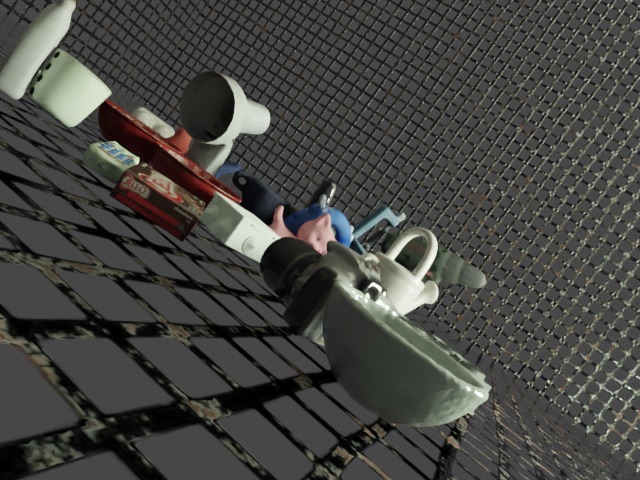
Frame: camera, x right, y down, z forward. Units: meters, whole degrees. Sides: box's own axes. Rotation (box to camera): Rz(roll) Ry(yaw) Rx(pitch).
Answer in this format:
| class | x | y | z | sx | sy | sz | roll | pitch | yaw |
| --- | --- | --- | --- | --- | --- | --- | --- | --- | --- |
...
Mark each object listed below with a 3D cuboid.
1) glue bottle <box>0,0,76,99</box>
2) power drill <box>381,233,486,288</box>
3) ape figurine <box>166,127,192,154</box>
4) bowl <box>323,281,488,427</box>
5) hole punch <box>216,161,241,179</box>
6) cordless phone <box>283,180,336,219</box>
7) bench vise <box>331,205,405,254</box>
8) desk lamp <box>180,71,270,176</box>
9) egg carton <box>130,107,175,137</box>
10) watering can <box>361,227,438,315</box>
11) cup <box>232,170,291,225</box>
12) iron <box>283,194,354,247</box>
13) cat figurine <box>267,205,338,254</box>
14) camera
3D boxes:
| class | x | y | z | sx | sy | sz | roll | pitch | yaw |
| --- | --- | --- | --- | --- | --- | --- | --- | --- | --- |
| glue bottle | -0.355 | -0.262 | 0.735 | 0.037 | 0.173 | 0.078 | 35 | 3 | -26 |
| power drill | 0.206 | 0.098 | 1.229 | 0.229 | 0.208 | 0.076 | 37 | 3 | 21 |
| ape figurine | -0.282 | -0.180 | 1.125 | 0.078 | 0.092 | 0.076 | 36 | 2 | -4 |
| bowl | 0.061 | 0.113 | 0.512 | 0.167 | 0.074 | 0.167 | 36 | 2 | -1 |
| hole punch | -0.244 | -0.161 | 1.315 | 0.101 | 0.091 | 0.108 | 35 | 2 | -18 |
| cordless phone | -0.033 | -0.069 | 1.382 | 0.094 | 0.185 | 0.147 | 34 | 3 | -33 |
| bench vise | 0.079 | -0.003 | 1.275 | 0.208 | 0.219 | 0.121 | 35 | 3 | -27 |
| desk lamp | -0.188 | -0.182 | 1.052 | 0.117 | 0.213 | 0.204 | 37 | 2 | 20 |
| egg carton | -0.375 | -0.240 | 1.256 | 0.107 | 0.069 | 0.150 | 35 | 3 | -22 |
| watering can | 0.130 | 0.065 | 0.972 | 0.100 | 0.194 | 0.173 | 38 | 3 | 35 |
| cup | -0.125 | -0.063 | 1.047 | 0.118 | 0.095 | 0.091 | 35 | 2 | -17 |
| iron | 0.010 | 0.004 | 1.101 | 0.118 | 0.141 | 0.259 | 37 | 3 | 26 |
| cat figurine | -0.032 | -0.004 | 0.935 | 0.128 | 0.117 | 0.067 | 35 | 2 | -14 |
| camera | 0.007 | 0.051 | 0.653 | 0.136 | 0.101 | 0.144 | 38 | 3 | 38 |
